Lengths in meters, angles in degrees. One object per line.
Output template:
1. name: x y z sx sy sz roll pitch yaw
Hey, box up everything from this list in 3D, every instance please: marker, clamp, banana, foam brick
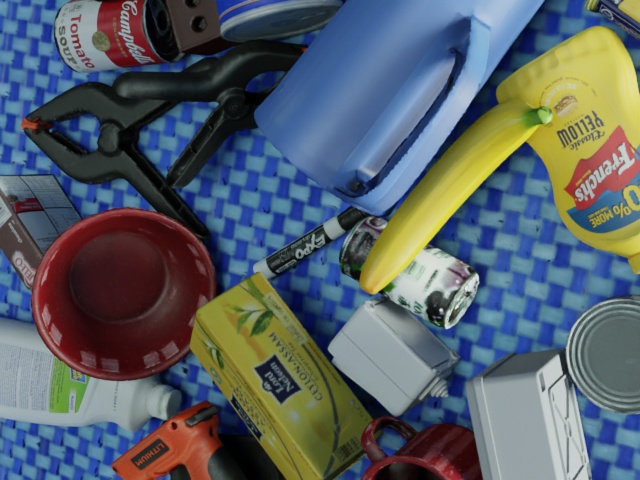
1. marker: -0.006 0.001 0.909 0.121 0.020 0.020 -31 81 25
2. clamp: -0.178 -0.103 0.975 0.210 0.036 0.164 18 101 20
3. clamp: -0.083 -0.123 0.884 0.171 0.120 0.039 -33 47 4
4. banana: 0.096 -0.040 0.791 0.037 0.069 0.198 41 116 -1
5. foam brick: -0.097 -0.204 0.916 0.053 0.051 0.078 -16 88 27

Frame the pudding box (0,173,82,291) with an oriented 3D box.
1. pudding box: -0.260 -0.009 0.996 0.039 0.089 0.113 -40 77 22

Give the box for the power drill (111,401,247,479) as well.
1. power drill: -0.098 0.249 0.922 0.185 0.057 0.188 -40 82 25

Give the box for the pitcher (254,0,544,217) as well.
1. pitcher: 0.073 -0.140 0.792 0.149 0.144 0.243 43 109 15

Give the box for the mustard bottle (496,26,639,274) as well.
1. mustard bottle: 0.211 -0.051 0.773 0.096 0.058 0.191 -31 81 29

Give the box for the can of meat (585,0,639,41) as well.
1. can of meat: 0.251 -0.180 0.742 0.084 0.057 0.102 40 110 16

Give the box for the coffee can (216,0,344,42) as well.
1. coffee can: -0.042 -0.241 0.858 0.103 0.102 0.140 -11 89 27

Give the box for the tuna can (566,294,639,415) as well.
1. tuna can: 0.228 0.084 0.791 0.086 0.033 0.086 3 96 26

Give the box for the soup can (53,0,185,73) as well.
1. soup can: -0.176 -0.186 0.950 0.102 0.068 0.068 -2 94 27

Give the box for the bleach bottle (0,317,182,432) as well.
1. bleach bottle: -0.247 0.138 1.020 0.251 0.068 0.102 10 101 23

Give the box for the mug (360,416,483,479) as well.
1. mug: 0.079 0.181 0.807 0.117 0.081 0.093 45 122 13

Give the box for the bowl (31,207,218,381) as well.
1. bowl: -0.176 0.042 0.951 0.162 0.055 0.162 -5 109 -16
